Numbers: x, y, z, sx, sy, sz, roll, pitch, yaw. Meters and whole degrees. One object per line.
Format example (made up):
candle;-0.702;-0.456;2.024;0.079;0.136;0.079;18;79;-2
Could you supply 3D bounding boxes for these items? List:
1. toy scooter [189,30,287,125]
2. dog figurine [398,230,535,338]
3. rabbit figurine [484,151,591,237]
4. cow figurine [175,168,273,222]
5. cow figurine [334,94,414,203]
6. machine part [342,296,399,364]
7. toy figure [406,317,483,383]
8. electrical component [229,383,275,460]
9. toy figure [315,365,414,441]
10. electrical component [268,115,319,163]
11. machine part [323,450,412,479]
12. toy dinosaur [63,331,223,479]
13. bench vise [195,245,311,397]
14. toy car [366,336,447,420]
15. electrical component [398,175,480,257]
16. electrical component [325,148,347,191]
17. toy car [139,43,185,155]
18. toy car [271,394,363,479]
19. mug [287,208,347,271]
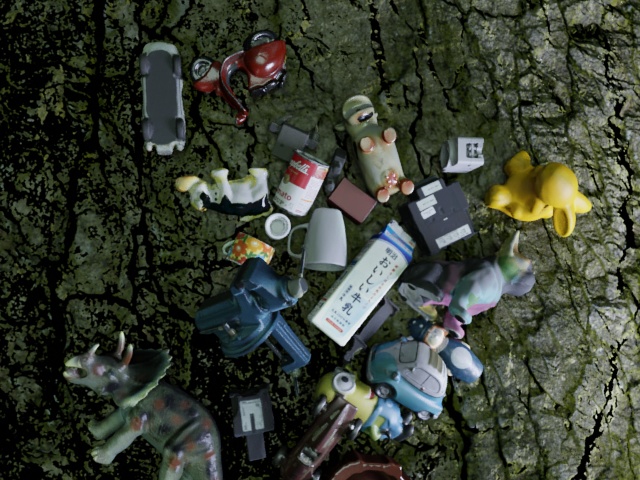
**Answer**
toy scooter;-0.132;-0.286;0.967;0.184;0.075;0.135;-24;89;-3
dog figurine;0.273;0.060;0.971;0.192;0.108;0.219;35;64;27
rabbit figurine;0.398;-0.080;0.959;0.162;0.173;0.122;44;80;3
cow figurine;-0.170;-0.078;0.958;0.167;0.068;0.098;-5;93;-5
cow figurine;0.093;-0.170;0.971;0.085;0.127;0.194;-24;104;-6
machine part;0.086;0.165;0.968;0.039;0.084;0.139;37;75;17
toy figure;0.228;0.196;0.986;0.154;0.058;0.064;40;45;-1
electrical component;-0.116;0.319;0.948;0.075;0.048;0.119;-11;89;-6
toy figure;0.076;0.297;0.953;0.180;0.082;0.089;34;87;-6
electrical component;-0.048;-0.183;0.987;0.102;0.045;0.078;17;114;-2
machine part;0.084;0.466;0.956;0.179;0.056;0.179;0;88;-6
toy dinosaur;-0.252;0.322;0.906;0.404;0.131;0.192;42;84;-8
bench vise;-0.085;0.144;0.913;0.224;0.129;0.240;-28;115;16
toy car;0.165;0.233;0.937;0.161;0.109;0.103;36;125;-6
electrical component;0.214;-0.049;0.991;0.115;0.058;0.134;-23;89;-14
electrical component;0.028;-0.131;0.979;0.021;0.094;0.063;19;123;-6
toy car;-0.281;-0.251;0.961;0.073;0.056;0.201;-3;88;-12
toy car;-0.006;0.348;0.921;0.089;0.053;0.202;36;113;4
mug;-0.002;-0.003;0.967;0.110;0.080;0.107;6;75;0
